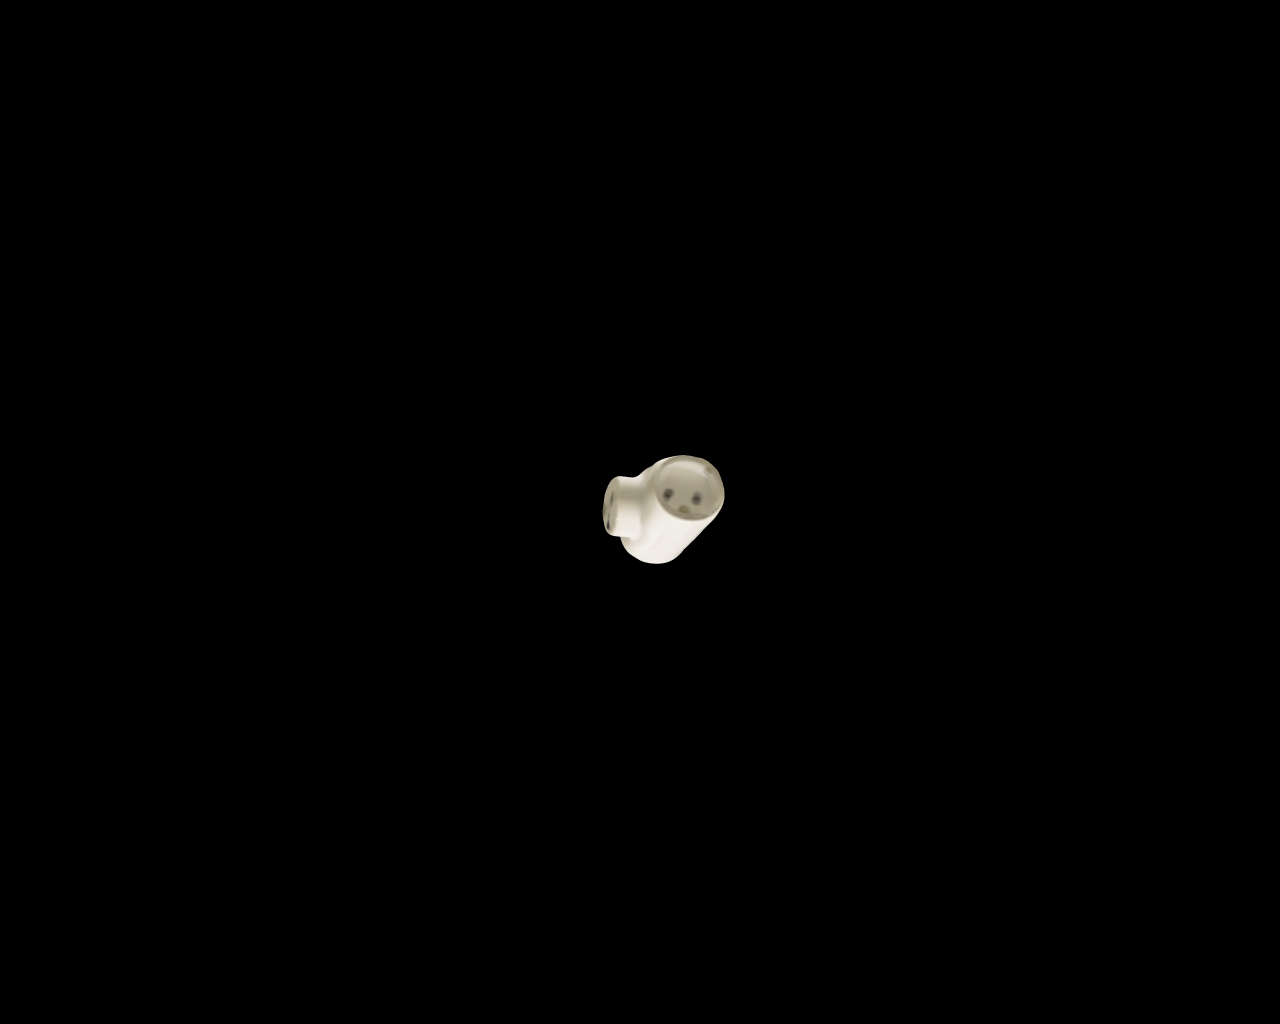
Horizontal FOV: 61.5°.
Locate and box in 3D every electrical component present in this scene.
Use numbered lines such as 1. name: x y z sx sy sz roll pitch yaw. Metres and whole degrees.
1. electrical component: 0.001 -0.003 0.650 0.079 0.043 0.077 6 -23 -14
